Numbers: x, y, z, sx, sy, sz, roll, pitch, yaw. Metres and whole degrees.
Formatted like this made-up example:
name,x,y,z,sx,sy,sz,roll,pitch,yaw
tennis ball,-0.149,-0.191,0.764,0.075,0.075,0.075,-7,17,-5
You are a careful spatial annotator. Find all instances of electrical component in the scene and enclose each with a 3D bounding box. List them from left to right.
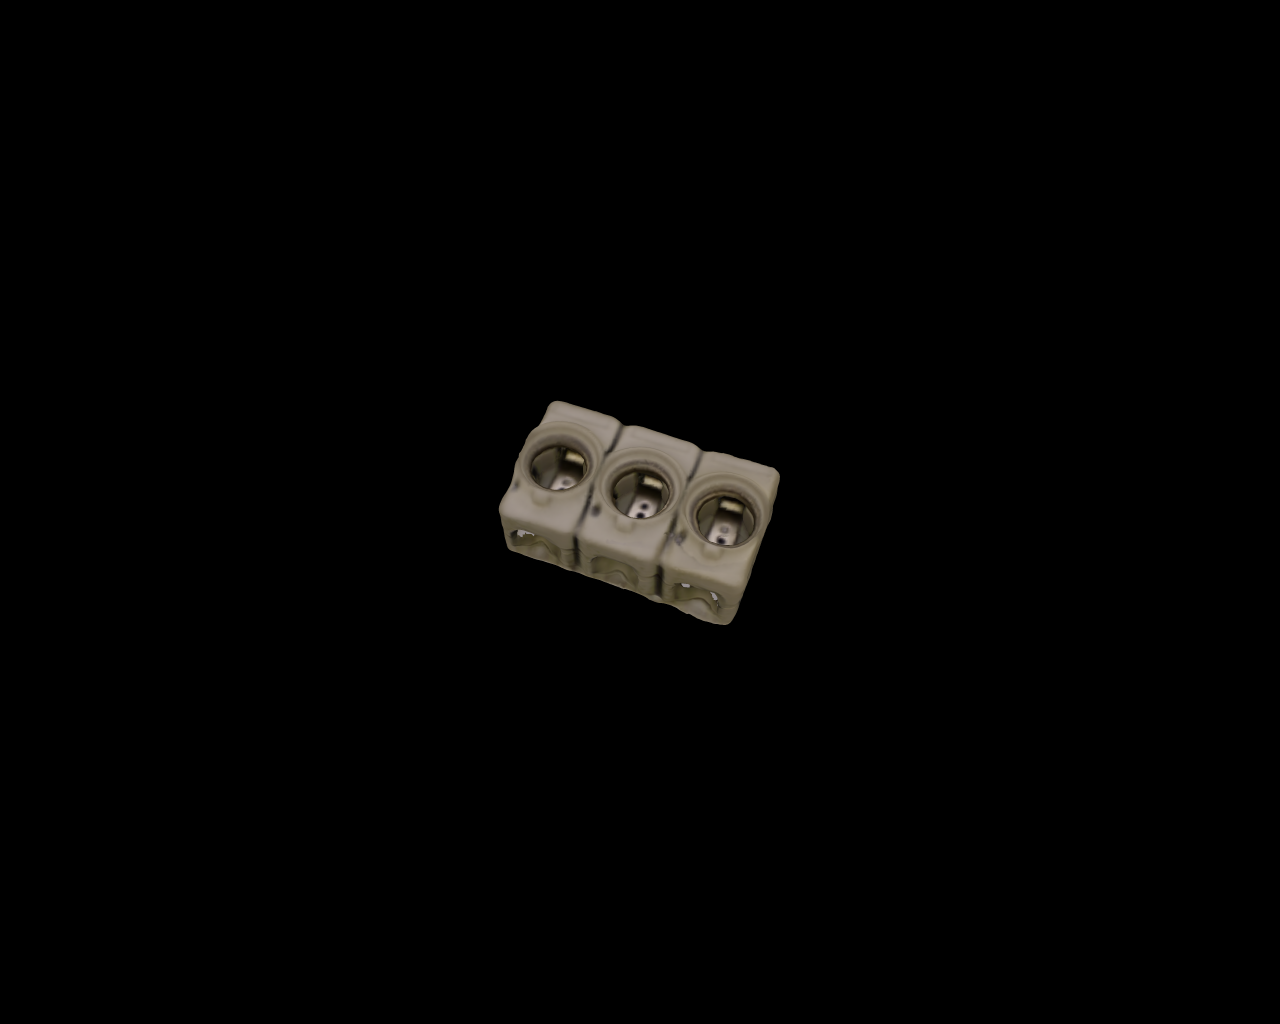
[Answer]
name,x,y,z,sx,sy,sz,roll,pitch,yaw
electrical component,0.001,-0.003,0.650,0.150,0.090,0.061,18,-28,10
